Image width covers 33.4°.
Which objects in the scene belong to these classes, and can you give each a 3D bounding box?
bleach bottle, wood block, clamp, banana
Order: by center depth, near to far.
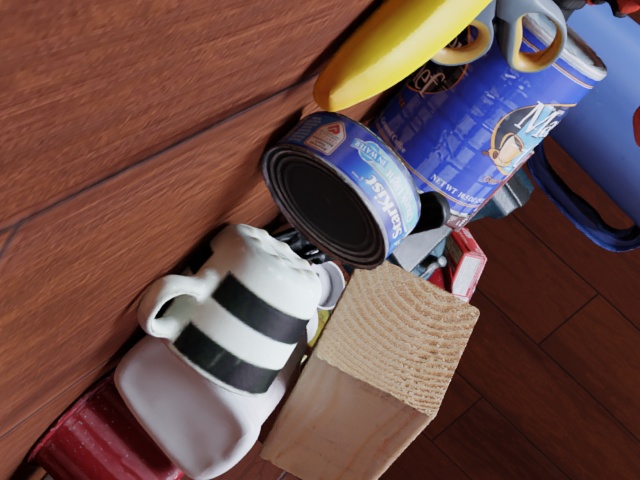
[{"bbox_3d":[0.070,-0.137,0.496,0.198,0.037,0.069,-49,157,20],"label":"banana"},{"bbox_3d":[-0.005,0.001,0.778,0.164,0.036,0.210,-17,-177,-7],"label":"clamp"},{"bbox_3d":[0.029,0.108,0.781,0.090,0.090,0.206,-62,178,-32],"label":"wood block"},{"bbox_3d":[-0.051,0.079,0.782,0.068,0.102,0.250,-42,177,21],"label":"bleach bottle"}]

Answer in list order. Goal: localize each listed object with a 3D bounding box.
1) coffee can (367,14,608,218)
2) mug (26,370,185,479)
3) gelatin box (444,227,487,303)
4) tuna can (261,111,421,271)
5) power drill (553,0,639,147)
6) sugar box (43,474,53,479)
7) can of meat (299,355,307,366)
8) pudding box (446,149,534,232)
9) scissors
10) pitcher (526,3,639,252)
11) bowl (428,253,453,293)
[{"bbox_3d":[0.116,-0.100,0.754,0.140,0.103,0.102,-48,175,24],"label":"coffee can"},{"bbox_3d":[-0.130,0.139,0.732,0.117,0.081,0.093,-43,174,-34],"label":"mug"},{"bbox_3d":[0.142,0.038,1.141,0.073,0.030,0.089,-110,-144,-63],"label":"gelatin box"},{"bbox_3d":[0.011,-0.026,0.569,0.033,0.086,0.086,-46,175,-24],"label":"tuna can"},{"bbox_3d":[0.220,-0.158,0.764,0.057,0.188,0.185,-7,150,-31],"label":"power drill"},{"bbox_3d":[-0.188,0.198,0.932,0.093,0.048,0.176,-49,171,26],"label":"sugar box"},{"bbox_3d":[-0.068,0.106,0.970,0.057,0.084,0.102,-44,174,-25],"label":"can of meat"},{"bbox_3d":[0.107,-0.076,0.862,0.039,0.113,0.090,23,118,-43],"label":"pudding box"},{"bbox_3d":[0.091,-0.148,0.599,0.096,0.016,0.201,-7,156,17],"label":"scissors"},{"bbox_3d":[0.245,-0.113,0.917,0.149,0.243,0.145,-45,175,-11],"label":"pitcher"},{"bbox_3d":[0.084,0.083,1.144,0.162,0.055,0.162,-167,-90,-75],"label":"bowl"}]
